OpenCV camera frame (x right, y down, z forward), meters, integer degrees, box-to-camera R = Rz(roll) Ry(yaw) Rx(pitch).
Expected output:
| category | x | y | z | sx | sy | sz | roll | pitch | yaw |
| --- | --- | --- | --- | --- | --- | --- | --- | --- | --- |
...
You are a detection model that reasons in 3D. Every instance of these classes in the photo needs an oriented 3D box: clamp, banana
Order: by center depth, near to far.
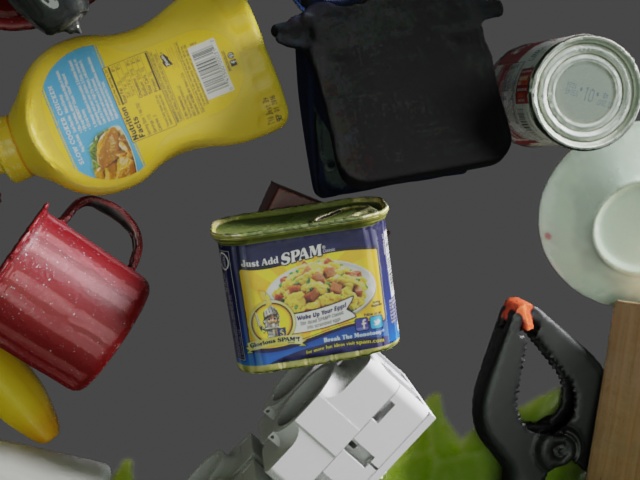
| category | x | y | z | sx | sy | sz | roll | pitch | yaw |
| --- | --- | --- | --- | --- | --- | --- | --- | --- | --- |
| banana | -0.250 | 0.066 | 0.668 | 0.197 | 0.037 | 0.070 | 21 | 114 | -6 |
| clamp | 0.146 | 0.144 | 0.711 | 0.164 | 0.036 | 0.210 | -23 | 100 | -7 |

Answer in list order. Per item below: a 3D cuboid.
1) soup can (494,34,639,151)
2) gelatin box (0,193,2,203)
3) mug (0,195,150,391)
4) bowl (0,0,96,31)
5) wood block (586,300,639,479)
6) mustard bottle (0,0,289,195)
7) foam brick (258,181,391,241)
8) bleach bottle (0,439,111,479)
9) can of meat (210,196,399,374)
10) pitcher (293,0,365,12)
| category | x | y | z | sx | sy | sz | roll | pitch | yaw |
| --- | --- | --- | --- | --- | --- | --- | --- | --- | --- |
| soup can | 0.145 | -0.089 | 0.650 | 0.068 | 0.102 | 0.068 | -1 | 97 | -5 |
| gelatin box | -0.253 | -0.018 | 0.657 | 0.089 | 0.030 | 0.073 | 30 | 94 | -8 |
| mug | -0.152 | 0.028 | 0.649 | 0.081 | 0.093 | 0.117 | 35 | 67 | -14 |
| bowl | -0.181 | -0.203 | 0.628 | 0.162 | 0.055 | 0.162 | -1 | 97 | -5 |
| wood block | 0.229 | 0.148 | 0.666 | 0.090 | 0.090 | 0.206 | 10 | 88 | -19 |
| mustard bottle | -0.122 | -0.080 | 0.647 | 0.191 | 0.058 | 0.096 | -22 | 98 | -3 |
| foam brick | -0.004 | 0.001 | 0.672 | 0.078 | 0.053 | 0.051 | 22 | 95 | -9 |
| bleach bottle | -0.264 | 0.164 | 0.664 | 0.250 | 0.068 | 0.102 | 12 | 95 | -5 |
| can of meat | -0.007 | 0.025 | 0.619 | 0.102 | 0.057 | 0.084 | -9 | 103 | -3 |
| pitcher | 0.067 | -0.237 | 0.621 | 0.242 | 0.149 | 0.145 | -19 | 83 | -6 |
